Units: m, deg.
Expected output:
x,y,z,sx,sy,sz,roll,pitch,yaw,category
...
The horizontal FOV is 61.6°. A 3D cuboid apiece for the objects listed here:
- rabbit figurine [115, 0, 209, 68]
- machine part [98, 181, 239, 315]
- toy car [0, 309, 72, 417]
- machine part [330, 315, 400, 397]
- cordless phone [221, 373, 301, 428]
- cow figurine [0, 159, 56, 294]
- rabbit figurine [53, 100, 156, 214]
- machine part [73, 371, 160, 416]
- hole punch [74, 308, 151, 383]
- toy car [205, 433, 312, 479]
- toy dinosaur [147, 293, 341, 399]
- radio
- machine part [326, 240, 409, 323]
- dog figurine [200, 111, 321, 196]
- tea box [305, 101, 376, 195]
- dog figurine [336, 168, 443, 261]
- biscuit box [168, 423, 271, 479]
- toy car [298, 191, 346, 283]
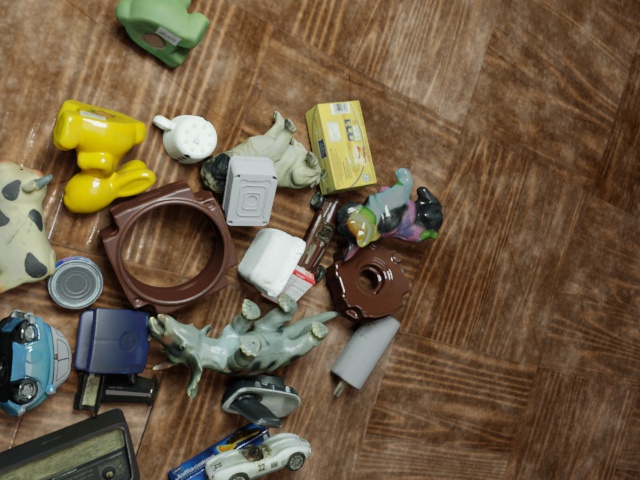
x,y,z,sx,sy,sz,roll,pitch,yaw,category
-0.258,-0.398,0.885,0.159,0.121,0.170,22,69,-21,rabbit figurine
-0.257,0.013,0.927,0.201,0.087,0.201,-24,114,-18,machine part
-0.458,0.193,0.863,0.103,0.109,0.161,9,81,-51,toy car
0.099,0.231,1.160,0.079,0.079,0.243,40,80,-26,machine part
-0.092,0.315,1.013,0.146,0.184,0.088,19,84,-28,cordless phone
-0.465,-0.028,0.829,0.127,0.085,0.194,-17,102,-18,cow figurine
-0.357,-0.123,0.872,0.162,0.122,0.173,9,107,-37,rabbit figurine
-0.359,0.266,0.952,0.139,0.039,0.084,7,86,-26,machine part
-0.344,0.170,0.906,0.116,0.092,0.142,8,75,-30,hole punch
-0.112,0.411,1.007,0.202,0.074,0.056,-10,100,-26,toy car
-0.121,0.201,1.015,0.404,0.192,0.131,9,49,-46,toy dinosaur
-0.433,0.393,0.910,0.230,0.073,0.131,-17,104,-24,radio
0.101,0.084,1.116,0.179,0.056,0.179,7,69,-19,machine part
-0.108,-0.122,1.003,0.190,0.121,0.172,-38,110,-3,dog figurine
0.041,-0.180,1.059,0.098,0.068,0.169,-10,90,-25,tea box
0.134,-0.027,1.081,0.191,0.108,0.219,44,56,-5,dog figurine
-0.189,0.433,1.048,0.203,0.063,0.059,-26,107,-22,biscuit box
-0.002,-0.003,1.090,0.089,0.053,0.202,29,82,-30,toy car
